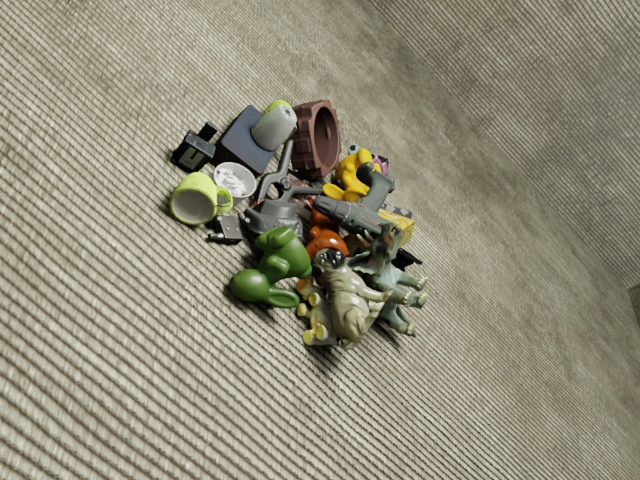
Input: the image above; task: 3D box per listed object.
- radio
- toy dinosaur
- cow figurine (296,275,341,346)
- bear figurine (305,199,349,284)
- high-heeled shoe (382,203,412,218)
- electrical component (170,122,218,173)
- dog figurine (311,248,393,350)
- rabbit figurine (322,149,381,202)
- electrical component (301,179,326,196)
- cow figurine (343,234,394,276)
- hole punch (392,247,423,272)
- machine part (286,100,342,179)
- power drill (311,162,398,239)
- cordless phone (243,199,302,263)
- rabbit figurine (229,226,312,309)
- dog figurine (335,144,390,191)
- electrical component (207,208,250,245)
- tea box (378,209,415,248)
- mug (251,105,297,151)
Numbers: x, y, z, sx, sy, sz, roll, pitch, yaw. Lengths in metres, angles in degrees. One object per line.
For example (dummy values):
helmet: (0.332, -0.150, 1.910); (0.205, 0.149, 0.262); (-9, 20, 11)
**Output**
radio: (-0.186, -0.240, 1.373); (0.131, 0.073, 0.230); (41, 37, -17)
toy dinosaur: (0.161, 0.128, 1.340); (0.192, 0.404, 0.131); (27, 60, 24)
cow figurine: (0.001, 0.158, 1.217); (0.098, 0.068, 0.167); (19, 47, -44)
bear figurine: (0.000, -0.007, 1.352); (0.120, 0.132, 0.196); (32, 22, -29)
high-heeled shoe: (0.203, -0.082, 1.704); (0.145, 0.086, 0.248); (27, 8, 19)
electrical component: (-0.271, -0.205, 1.196); (0.074, 0.119, 0.048); (35, 37, -27)
dog figurine: (0.037, 0.124, 1.170); (0.191, 0.121, 0.172); (33, 50, 7)
rabbit figurine: (0.091, -0.148, 1.497); (0.121, 0.162, 0.173); (52, 29, -56)
electrical component: (-0.014, -0.147, 1.528); (0.094, 0.021, 0.063); (-4, 61, -51)
cow figurine: (0.131, 0.057, 1.412); (0.195, 0.127, 0.085); (41, 32, -17)
hole punch: (0.217, 0.059, 1.564); (0.142, 0.092, 0.116); (26, 12, -28)
machine part: (-0.017, -0.286, 1.521); (0.201, 0.087, 0.200); (-42, 127, -56)
power drill: (0.104, -0.103, 1.352); (0.232, 0.086, 0.207); (30, 45, -10)
cordless phone: (-0.099, 0.006, 1.254); (0.146, 0.089, 0.184); (4, 67, -48)
rabbit figurine: (-0.111, 0.073, 1.136); (0.170, 0.121, 0.159); (-39, 112, -21)
dog figurine: (0.147, -0.194, 1.688); (0.109, 0.191, 0.219); (24, -5, 27)
electrical component: (-0.202, -0.033, 1.180); (0.102, 0.045, 0.078); (11, 50, -44)
tea box: (0.172, -0.042, 1.532); (0.170, 0.068, 0.098); (24, 26, 25)
mug: (-0.101, -0.283, 1.348); (0.109, 0.107, 0.081); (5, 58, -44)
